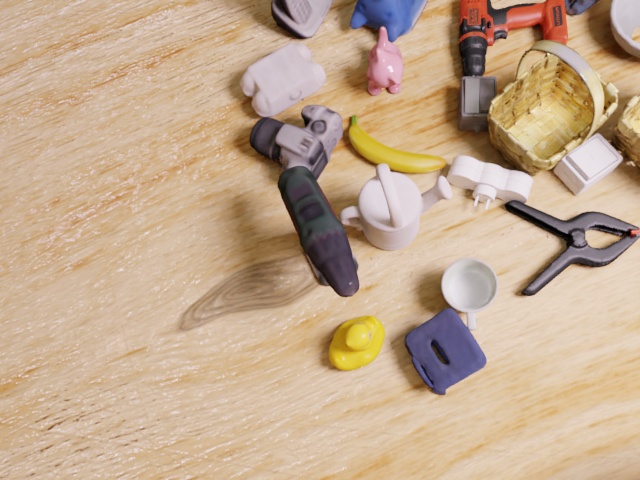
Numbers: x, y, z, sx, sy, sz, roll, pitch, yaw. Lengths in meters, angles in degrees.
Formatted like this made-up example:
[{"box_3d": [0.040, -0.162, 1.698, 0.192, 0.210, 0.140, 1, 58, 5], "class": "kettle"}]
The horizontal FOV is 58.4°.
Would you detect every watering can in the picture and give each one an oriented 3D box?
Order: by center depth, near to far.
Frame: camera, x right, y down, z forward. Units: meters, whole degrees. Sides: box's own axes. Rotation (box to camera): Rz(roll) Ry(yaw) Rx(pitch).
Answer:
[{"box_3d": [0.118, -0.061, 0.910, 0.173, 0.194, 0.101, -34, 72, -4], "class": "watering can"}]

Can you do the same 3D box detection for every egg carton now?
[{"box_3d": [-0.068, -0.296, 1.067, 0.150, 0.069, 0.107, -32, 72, -3], "class": "egg carton"}]

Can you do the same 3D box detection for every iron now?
[{"box_3d": [0.151, -0.507, 1.066, 0.118, 0.141, 0.258, 25, 78, 13], "class": "iron"}]

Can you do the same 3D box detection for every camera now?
[{"box_3d": [-0.047, -0.183, 1.015, 0.136, 0.101, 0.143, 27, 79, 14], "class": "camera"}]

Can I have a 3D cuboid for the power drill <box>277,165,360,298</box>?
[{"box_3d": [0.008, 0.003, 0.897, 0.075, 0.208, 0.229, -27, 72, -1], "class": "power drill"}]

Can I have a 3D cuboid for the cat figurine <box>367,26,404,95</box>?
[{"box_3d": [0.116, -0.319, 1.026, 0.067, 0.118, 0.128, -2, 73, 7], "class": "cat figurine"}]

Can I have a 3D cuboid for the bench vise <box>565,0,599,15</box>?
[{"box_3d": [0.452, -0.520, 0.992, 0.207, 0.220, 0.121, 33, 80, 15], "class": "bench vise"}]

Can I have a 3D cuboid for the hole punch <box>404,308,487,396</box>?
[{"box_3d": [0.191, 0.174, 0.885, 0.101, 0.091, 0.108, -31, 72, -3], "class": "hole punch"}]

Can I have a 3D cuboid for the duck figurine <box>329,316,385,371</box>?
[{"box_3d": [0.057, 0.160, 0.908, 0.104, 0.086, 0.077, -42, 73, -6], "class": "duck figurine"}]

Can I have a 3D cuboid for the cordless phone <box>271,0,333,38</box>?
[{"box_3d": [-0.038, -0.482, 1.058, 0.094, 0.185, 0.148, 21, 77, 13], "class": "cordless phone"}]

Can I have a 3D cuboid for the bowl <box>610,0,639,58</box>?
[{"box_3d": [0.589, -0.379, 1.010, 0.167, 0.075, 0.167, -2, 73, 6], "class": "bowl"}]
